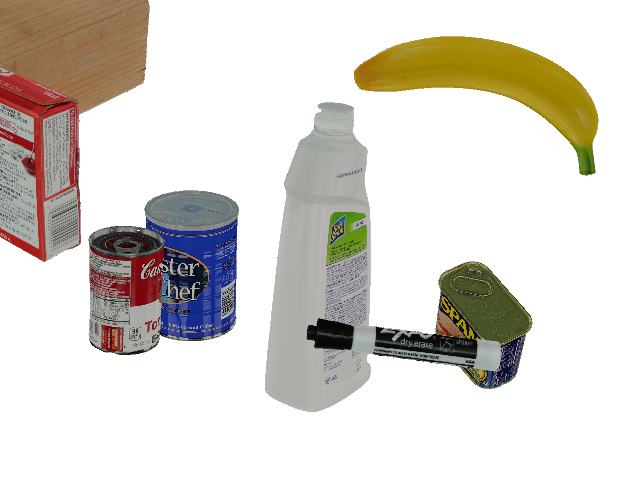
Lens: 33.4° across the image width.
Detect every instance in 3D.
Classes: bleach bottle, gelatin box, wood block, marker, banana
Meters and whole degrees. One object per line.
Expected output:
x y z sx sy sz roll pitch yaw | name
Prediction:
0.006 0.010 0.881 0.068 0.251 0.102 17 24 29 | bleach bottle
-0.162 -0.043 0.565 0.073 0.089 0.030 25 35 28 | gelatin box
-0.251 -0.154 0.912 0.090 0.091 0.205 31 42 22 | wood block
0.051 0.065 0.666 0.121 0.020 0.020 7 0 -3 | marker
0.125 -0.112 0.778 0.197 0.069 0.037 20 -3 -7 | banana

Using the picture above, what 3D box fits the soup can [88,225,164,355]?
-0.180 0.046 0.983 0.068 0.102 0.068 5 21 -2 | soup can

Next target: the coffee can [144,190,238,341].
-0.144 0.027 1.196 0.103 0.140 0.103 2 24 -1 | coffee can

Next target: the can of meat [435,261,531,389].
0.159 0.087 1.063 0.057 0.084 0.102 -23 52 -19 | can of meat
